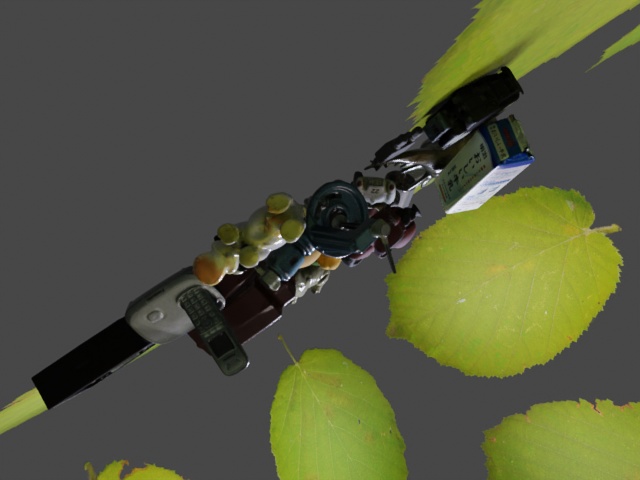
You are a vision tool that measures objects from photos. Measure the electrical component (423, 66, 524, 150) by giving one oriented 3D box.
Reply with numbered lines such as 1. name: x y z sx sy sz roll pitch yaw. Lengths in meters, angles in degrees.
1. electrical component: 0.228 -0.198 0.832 0.134 0.058 0.115 -30 174 -19

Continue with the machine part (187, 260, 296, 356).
1. machine part: -0.146 0.099 0.982 0.201 0.087 0.201 -37 -159 11

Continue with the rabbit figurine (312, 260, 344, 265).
1. rabbit figurine: -0.021 0.012 1.195 0.159 0.121 0.170 -28 -170 -13

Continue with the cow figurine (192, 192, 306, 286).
1. cow figurine: -0.096 -0.001 0.739 0.167 0.068 0.098 -31 -178 9

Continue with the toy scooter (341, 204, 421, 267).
1. toy scooter: 0.125 -0.021 0.968 0.184 0.075 0.135 -29 167 -40

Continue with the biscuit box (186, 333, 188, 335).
1. biscuit box: -0.246 0.135 1.204 0.203 0.063 0.059 -33 140 11

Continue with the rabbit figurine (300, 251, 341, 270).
1. rabbit figurine: -0.002 -0.003 0.994 0.162 0.122 0.173 -44 174 36

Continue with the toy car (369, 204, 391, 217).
1. toy car: 0.089 -0.035 1.184 0.202 0.089 0.053 112 -4 -48

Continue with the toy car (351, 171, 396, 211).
1. toy car: 0.093 -0.085 0.978 0.074 0.056 0.201 6 178 0

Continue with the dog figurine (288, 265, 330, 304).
1. dog figurine: -0.037 0.076 1.302 0.172 0.121 0.190 -42 175 -10

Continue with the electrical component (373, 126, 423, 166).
1. electrical component: 0.124 -0.151 0.871 0.063 0.021 0.094 -30 176 -30

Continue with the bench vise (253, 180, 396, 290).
1. bench vise: 0.008 -0.008 0.819 0.224 0.128 0.241 -38 -156 -25

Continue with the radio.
1. radio: -0.406 0.218 1.013 0.230 0.073 0.131 -32 176 8

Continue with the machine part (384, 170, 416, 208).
1. machine part: 0.173 -0.080 1.302 0.079 0.079 0.243 -29 148 -38

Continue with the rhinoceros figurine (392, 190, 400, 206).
1. rhinoceros figurine: 0.102 -0.068 1.238 0.190 0.112 0.073 -17 -145 34

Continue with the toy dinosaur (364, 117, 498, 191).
1. toy dinosaur: 0.252 -0.170 1.074 0.198 0.105 0.471 -29 168 32

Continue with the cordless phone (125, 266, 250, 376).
1. cordless phone: -0.203 0.146 0.851 0.147 0.184 0.088 -32 175 7
